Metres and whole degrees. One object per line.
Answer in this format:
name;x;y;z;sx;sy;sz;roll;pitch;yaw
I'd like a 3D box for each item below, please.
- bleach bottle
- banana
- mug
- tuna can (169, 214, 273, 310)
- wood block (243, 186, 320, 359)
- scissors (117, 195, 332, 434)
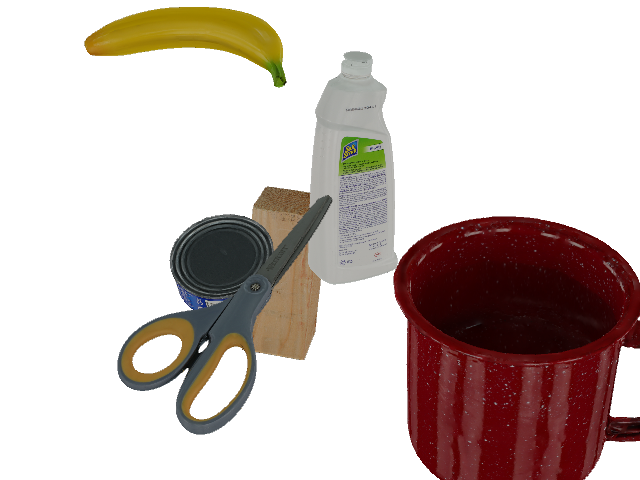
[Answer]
bleach bottle;0.040;-0.079;1.143;0.102;0.251;0.068;-14;33;-28
banana;-0.113;-0.182;0.957;0.198;0.037;0.069;11;46;18
mug;0.087;0.050;0.423;0.117;0.081;0.093;7;35;14
tuna can;-0.079;0.022;0.880;0.086;0.086;0.034;0;-38;7
wood block;-0.047;0.043;1.432;0.090;0.206;0.090;9;23;6
scissors;-0.063;0.036;0.693;0.096;0.201;0.016;10;-40;11
